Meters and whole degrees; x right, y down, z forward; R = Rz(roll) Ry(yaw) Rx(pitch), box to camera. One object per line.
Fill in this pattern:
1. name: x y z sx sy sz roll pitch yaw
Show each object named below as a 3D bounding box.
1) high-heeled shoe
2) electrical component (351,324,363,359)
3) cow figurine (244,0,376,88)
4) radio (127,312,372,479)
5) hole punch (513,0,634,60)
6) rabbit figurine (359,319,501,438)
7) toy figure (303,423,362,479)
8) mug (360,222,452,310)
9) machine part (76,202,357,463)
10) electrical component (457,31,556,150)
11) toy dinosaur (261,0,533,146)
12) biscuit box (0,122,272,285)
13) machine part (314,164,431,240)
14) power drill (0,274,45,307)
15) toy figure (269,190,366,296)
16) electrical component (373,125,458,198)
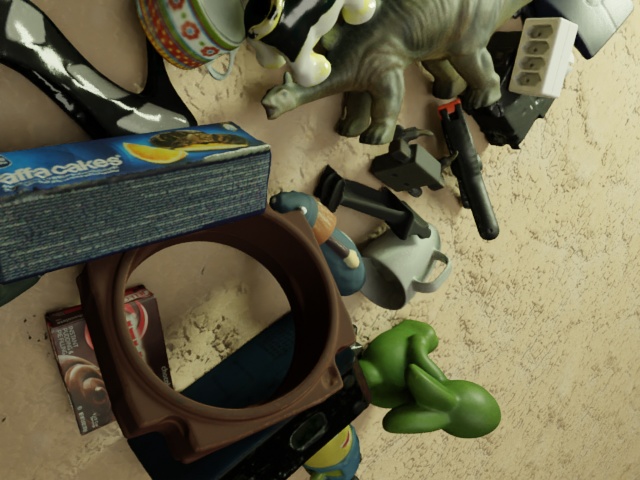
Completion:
1. high-heeled shoe: -0.196 -0.091 0.377 0.249 0.086 0.145 -12 109 -43
2. electrical component: 0.022 0.153 0.679 0.063 0.021 0.094 -6 111 -35
3. cow figurine: 0.006 -0.210 0.418 0.167 0.068 0.098 -54 164 2
4. radio: -0.066 0.179 0.551 0.229 0.131 0.073 -36 124 -21
5. hole punch: 0.332 -0.304 0.699 0.142 0.092 0.115 -47 124 -9
6. rabbit figurine: 0.135 0.178 0.659 0.159 0.170 0.121 13 97 -56
7. toy figure: 0.000 0.244 0.658 0.089 0.082 0.179 -21 128 -2
8. mug: 0.108 0.022 0.646 0.107 0.110 0.080 -44 124 -32
9. machine part: -0.083 0.063 0.456 0.201 0.087 0.201 -15 74 -31
10. electrical component: 0.252 -0.202 0.696 0.114 0.058 0.134 34 85 -42
11. toy dinosaur: 0.131 -0.235 0.561 0.471 0.105 0.198 -29 122 -24
12. biscuit box: -0.134 -0.035 0.380 0.202 0.059 0.062 -18 131 -37
13. machine part: 0.062 -0.040 0.609 0.139 0.084 0.039 18 120 -28
14. power drill: -0.280 -0.028 0.356 0.232 0.086 0.207 -43 135 -13
15. toy figure: -0.003 -0.001 0.577 0.064 0.058 0.154 -21 127 19
16. electrical component: 0.109 -0.089 0.623 0.102 0.078 0.045 26 66 -35
